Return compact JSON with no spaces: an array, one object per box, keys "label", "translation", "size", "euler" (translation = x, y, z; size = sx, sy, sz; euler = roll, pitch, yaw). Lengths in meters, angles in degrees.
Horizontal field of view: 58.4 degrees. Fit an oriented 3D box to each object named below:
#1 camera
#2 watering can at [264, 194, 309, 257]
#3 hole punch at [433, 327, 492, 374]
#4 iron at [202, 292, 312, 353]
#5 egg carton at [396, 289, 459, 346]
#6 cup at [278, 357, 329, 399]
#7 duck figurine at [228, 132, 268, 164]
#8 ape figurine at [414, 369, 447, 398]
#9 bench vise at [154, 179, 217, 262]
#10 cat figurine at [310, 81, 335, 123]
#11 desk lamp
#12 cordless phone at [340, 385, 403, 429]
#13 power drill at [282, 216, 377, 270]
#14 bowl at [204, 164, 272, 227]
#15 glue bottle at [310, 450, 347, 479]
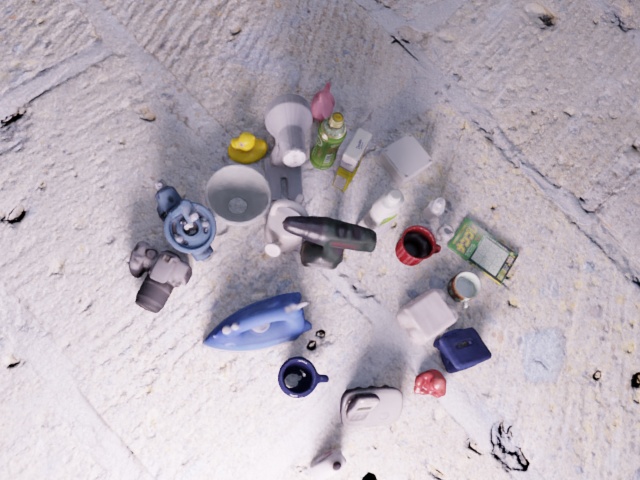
[{"label":"camera","translation":[-0.387,0.090,1.332],"size":[0.143,0.100,0.137],"euler":[24,68,-2]},{"label":"watering can","translation":[-0.079,-0.038,1.386],"size":[0.101,0.194,0.173],"euler":[6,70,-9]},{"label":"hole punch","translation":[0.351,0.269,1.417],"size":[0.109,0.091,0.101],"euler":[-16,75,-16]},{"label":"iron","translation":[-0.146,0.193,1.320],"size":[0.259,0.141,0.118],"euler":[-17,75,-16]},{"label":"egg carton","translation":[0.269,0.191,1.440],"size":[0.150,0.069,0.107],"euler":[-31,79,-19]},{"label":"cup","translation":[-0.043,0.321,1.320],"size":[0.118,0.095,0.091],"euler":[4,70,-9]},{"label":"duck figurine","translation":[-0.188,-0.250,1.497],"size":[0.105,0.086,0.077],"euler":[-8,73,-13]},{"label":"ape figurine","translation":[0.274,0.345,1.375],"size":[0.078,0.092,0.076],"euler":[45,69,7]},{"label":"bench vise","translation":[-0.330,-0.057,1.330],"size":[0.207,0.219,0.122],"euler":[36,69,3]},{"label":"cat figurine","translation":[0.007,-0.372,1.560],"size":[0.067,0.117,0.128],"euler":[18,69,-4]},{"label":"desk lamp","translation":[-0.079,-0.230,1.442],"size":[0.118,0.213,0.203],"euler":[-2,71,-11]},{"label":"cordless phone","translation":[0.126,0.371,1.287],"size":[0.148,0.185,0.094],"euler":[-5,72,-12]},{"label":"power drill","translation":[0.013,0.005,1.381],"size":[0.230,0.208,0.075],"euler":[5,70,-9]},{"label":"bowl","translation":[-0.208,-0.102,1.447],"size":[0.167,0.074,0.167],"euler":[4,70,-10]},{"label":"glue bottle","translation":[0.025,0.485,1.234],"size":[0.078,0.173,0.037],"euler":[-33,80,-19]}]
